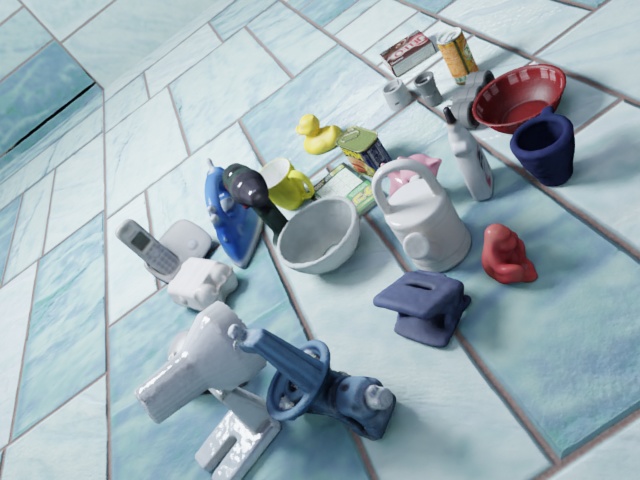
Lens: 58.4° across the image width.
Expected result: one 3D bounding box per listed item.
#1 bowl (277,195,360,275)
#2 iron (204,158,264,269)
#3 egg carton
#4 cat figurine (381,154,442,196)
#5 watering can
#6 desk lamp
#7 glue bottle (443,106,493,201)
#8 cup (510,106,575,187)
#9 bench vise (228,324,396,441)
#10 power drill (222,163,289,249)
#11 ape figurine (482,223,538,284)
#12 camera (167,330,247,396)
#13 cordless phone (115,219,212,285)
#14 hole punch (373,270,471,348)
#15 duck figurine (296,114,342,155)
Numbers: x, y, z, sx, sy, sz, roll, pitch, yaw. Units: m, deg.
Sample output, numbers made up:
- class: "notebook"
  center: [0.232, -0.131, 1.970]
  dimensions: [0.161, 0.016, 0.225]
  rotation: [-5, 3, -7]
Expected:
- class: "bowl"
  center: [0.009, 0.004, 1.034]
  dimensions: [0.167, 0.075, 0.167]
  rotation: [-23, 40, 21]
- class: "iron"
  center: [-0.202, -0.067, 1.230]
  dimensions: [0.118, 0.142, 0.258]
  rotation: [-28, 38, 14]
- class: "egg carton"
  center: [-0.239, 0.091, 1.157]
  dimensions: [0.149, 0.070, 0.107]
  rotation: [4, 54, 43]
- class: "cat figurine"
  center: [0.158, -0.110, 0.990]
  dimensions: [0.127, 0.118, 0.067]
  rotation: [17, 64, 48]
- class: "watering can"
  center: [0.150, -0.041, 0.861]
  dimensions: [0.101, 0.195, 0.172]
  rotation: [-34, 37, 7]
- class: "desk lamp"
  center: [-0.147, 0.221, 0.823]
  dimensions: [0.117, 0.214, 0.203]
  rotation: [20, 66, 49]
- class: "glue bottle"
  center: [0.233, -0.145, 0.917]
  dimensions: [0.037, 0.174, 0.078]
  rotation: [-17, 42, 27]
- class: "cup"
  center: [0.350, -0.138, 0.876]
  dimensions: [0.091, 0.095, 0.118]
  rotation: [-5, 49, 37]
- class: "bench vise"
  center: [-0.008, 0.170, 0.753]
  dimensions: [0.206, 0.220, 0.121]
  rotation: [-16, 42, 28]
- class: "power drill"
  center: [-0.101, -0.059, 1.081]
  dimensions: [0.075, 0.209, 0.228]
  rotation: [-43, 37, -5]
- class: "ape figurine"
  center: [0.257, 0.014, 0.798]
  dimensions: [0.075, 0.092, 0.078]
  rotation: [2, 53, 42]
- class: "camera"
  center: [-0.196, 0.186, 0.995]
  dimensions: [0.142, 0.101, 0.137]
  rotation: [-16, 43, 28]
- class: "cordless phone"
  center: [-0.337, -0.001, 1.240]
  dimensions: [0.093, 0.186, 0.148]
  rotation: [8, 57, 44]
- class: "hole punch"
  center: [0.145, 0.084, 0.821]
  dimensions: [0.108, 0.091, 0.101]
  rotation: [10, 58, 45]
- class: "duck figurine"
  center: [-0.008, -0.250, 1.304]
  dimensions: [0.104, 0.086, 0.077]
  rotation: [-8, 47, 35]
